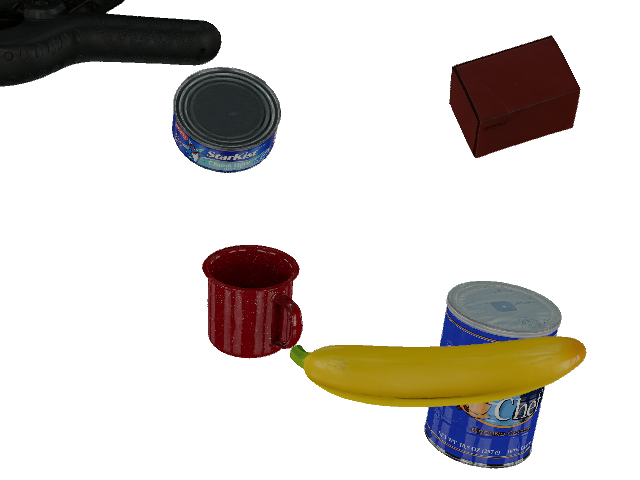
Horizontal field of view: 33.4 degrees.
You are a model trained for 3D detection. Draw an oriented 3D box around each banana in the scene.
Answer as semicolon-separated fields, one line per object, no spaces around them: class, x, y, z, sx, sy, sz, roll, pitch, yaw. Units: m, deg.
banana;0.075;0.080;0.689;0.198;0.037;0.069;0;26;6

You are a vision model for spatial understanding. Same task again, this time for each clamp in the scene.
clamp;-0.155;-0.123;0.603;0.171;0.039;0.120;-10;31;-27

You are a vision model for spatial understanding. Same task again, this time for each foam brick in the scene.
foam brick;0.139;-0.103;0.766;0.078;0.051;0.053;-17;-26;-4

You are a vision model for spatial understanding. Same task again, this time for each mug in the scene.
mug;-0.060;0.065;1.033;0.117;0.081;0.093;26;34;37

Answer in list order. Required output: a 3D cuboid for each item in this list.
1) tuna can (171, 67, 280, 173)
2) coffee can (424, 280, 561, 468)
tuna can;-0.076;-0.097;0.858;0.086;0.086;0.034;0;-34;-12
coffee can;0.156;0.121;0.980;0.103;0.140;0.103;6;22;-3
